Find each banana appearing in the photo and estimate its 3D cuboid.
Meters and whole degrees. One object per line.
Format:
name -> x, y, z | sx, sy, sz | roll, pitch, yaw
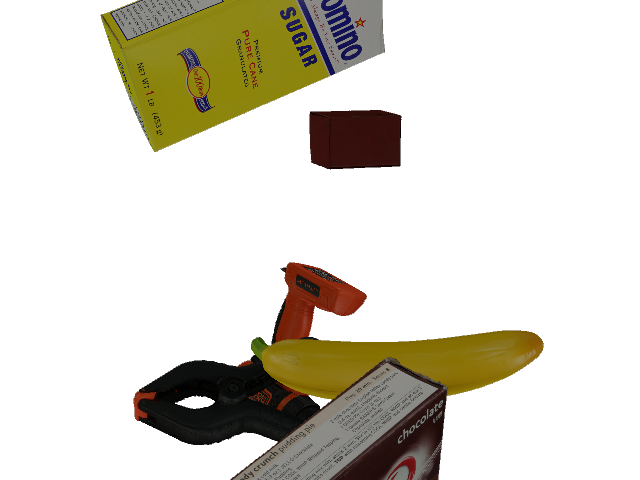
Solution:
banana -> 0.046, 0.077, 0.693 | 0.198, 0.037, 0.069 | 0, 29, 8

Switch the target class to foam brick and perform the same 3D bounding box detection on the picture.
foam brick -> 0.034, -0.099, 1.041 | 0.078, 0.051, 0.053 | -4, 14, -20

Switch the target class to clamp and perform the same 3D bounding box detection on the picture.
clamp -> -0.068, 0.126, 0.896 | 0.171, 0.039, 0.120 | 6, 37, -4

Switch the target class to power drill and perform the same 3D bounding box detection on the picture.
power drill -> -0.016, 0.132, 1.229 | 0.057, 0.188, 0.185 | 15, 10, -45

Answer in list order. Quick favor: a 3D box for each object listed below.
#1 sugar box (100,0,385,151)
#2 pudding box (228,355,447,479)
sugar box -> -0.044, -0.133, 0.692 | 0.176, 0.048, 0.093 | -24, -37, -10
pudding box -> 0.007, 0.117, 0.466 | 0.039, 0.090, 0.113 | 26, 42, 31
